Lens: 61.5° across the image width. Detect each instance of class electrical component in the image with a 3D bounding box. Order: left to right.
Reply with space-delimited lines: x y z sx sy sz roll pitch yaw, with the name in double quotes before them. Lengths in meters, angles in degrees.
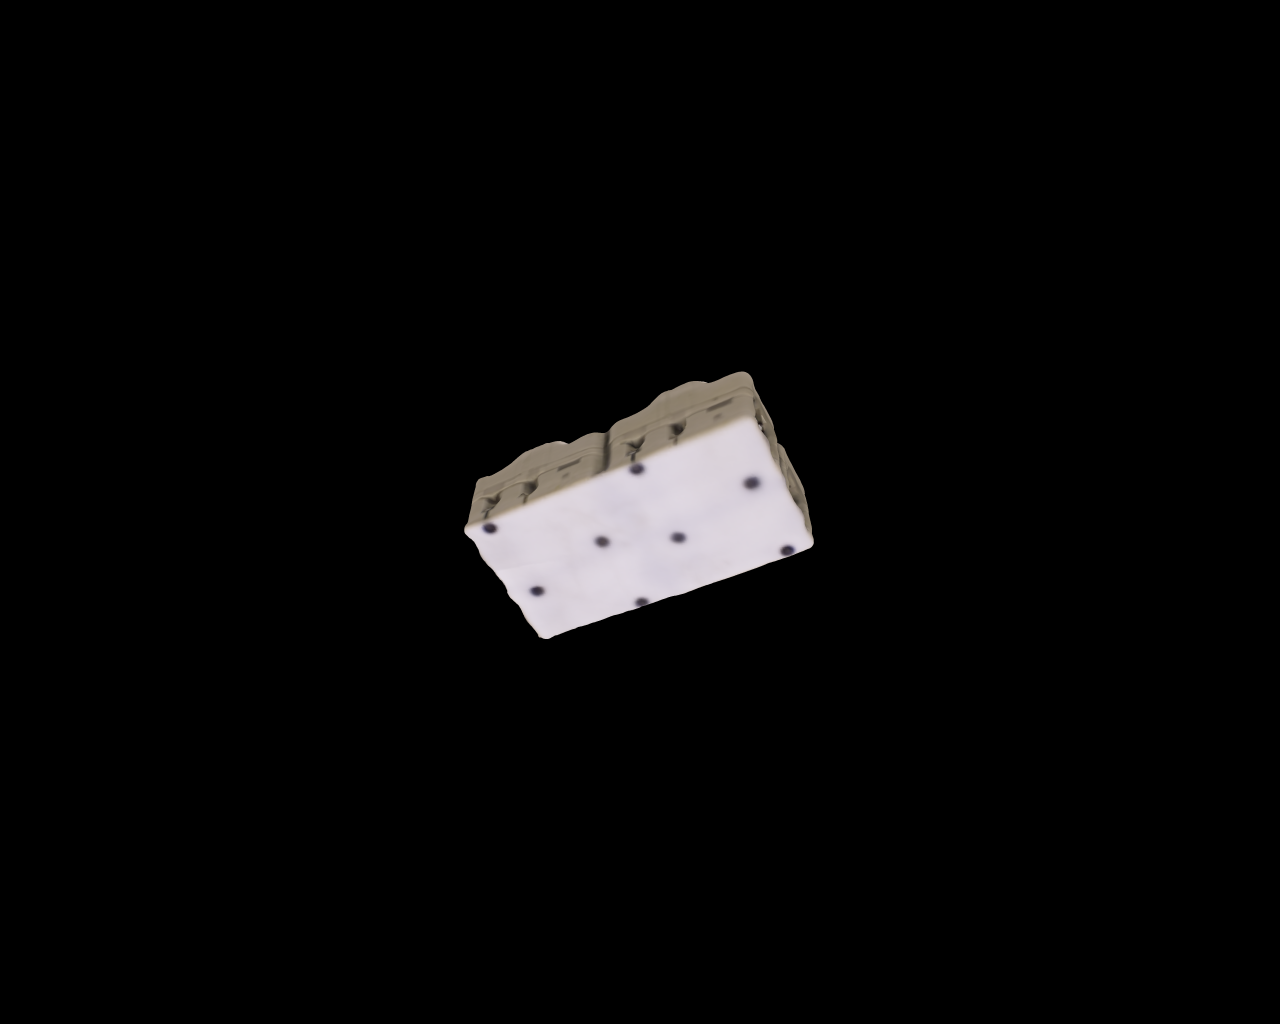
"electrical component" 0.001 -0.003 0.650 0.186 0.105 0.060 -21 34 15
